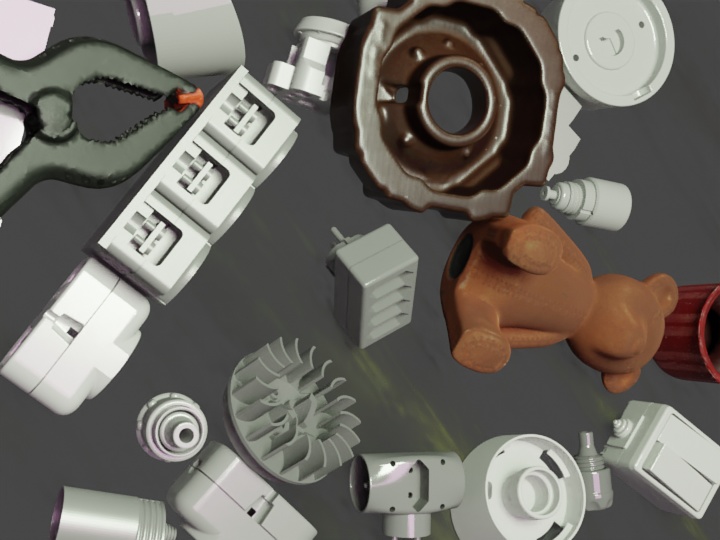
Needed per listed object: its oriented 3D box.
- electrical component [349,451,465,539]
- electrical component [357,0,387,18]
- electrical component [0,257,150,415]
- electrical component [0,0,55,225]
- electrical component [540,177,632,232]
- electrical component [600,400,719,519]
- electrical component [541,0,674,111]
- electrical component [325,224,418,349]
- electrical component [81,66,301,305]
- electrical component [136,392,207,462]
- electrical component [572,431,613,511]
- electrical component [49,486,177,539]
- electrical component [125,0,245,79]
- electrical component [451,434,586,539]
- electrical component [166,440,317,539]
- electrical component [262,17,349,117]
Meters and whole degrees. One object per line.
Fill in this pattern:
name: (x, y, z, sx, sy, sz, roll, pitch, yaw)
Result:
electrical component: (0.035, 0.176, 0.804, 0.077, 0.043, 0.079, 2, 87, -21)
electrical component: (0.019, -0.210, 0.813, 0.043, 0.043, 0.062, -4, 88, -22)
electrical component: (-0.187, 0.046, 0.716, 0.059, 0.054, 0.095, 40, 75, -15)
electrical component: (-0.260, -0.103, 0.689, 0.089, 0.062, 0.150, 15, 83, -20)
electrical component: (0.183, -0.056, 0.872, 0.078, 0.040, 0.040, 9, 85, -21)
electrical component: (0.247, 0.151, 0.878, 0.096, 0.061, 0.061, 38, 76, -16)
electrical component: (0.191, -0.181, 0.869, 0.108, 0.060, 0.108, 1, 88, -21)
electrical component: (0.000, 0.000, 0.786, 0.047, 0.083, 0.075, -28, 60, -20)
electrical component: (-0.112, -0.054, 0.730, 0.062, 0.089, 0.150, 40, 75, -15)
electrical component: (-0.125, 0.109, 0.733, 0.048, 0.062, 0.048, 1, 88, -21)
electrical component: (0.185, 0.161, 0.868, 0.035, 0.035, 0.061, -3, 87, -22)
electrical component: (-0.164, 0.173, 0.726, 0.081, 0.043, 0.043, 14, 83, -21)
electrical component: (-0.123, -0.176, 0.727, 0.064, 0.099, 0.099, -15, 93, -15)
electrical component: (0.124, 0.178, 0.841, 0.099, 0.064, 0.099, 7, 72, -22)
electrical component: (-0.086, 0.173, 0.751, 0.095, 0.054, 0.059, 46, 73, -14)
electrical component: (-0.026, -0.148, 0.786, 0.078, 0.058, 0.057, 17, 85, -20)
